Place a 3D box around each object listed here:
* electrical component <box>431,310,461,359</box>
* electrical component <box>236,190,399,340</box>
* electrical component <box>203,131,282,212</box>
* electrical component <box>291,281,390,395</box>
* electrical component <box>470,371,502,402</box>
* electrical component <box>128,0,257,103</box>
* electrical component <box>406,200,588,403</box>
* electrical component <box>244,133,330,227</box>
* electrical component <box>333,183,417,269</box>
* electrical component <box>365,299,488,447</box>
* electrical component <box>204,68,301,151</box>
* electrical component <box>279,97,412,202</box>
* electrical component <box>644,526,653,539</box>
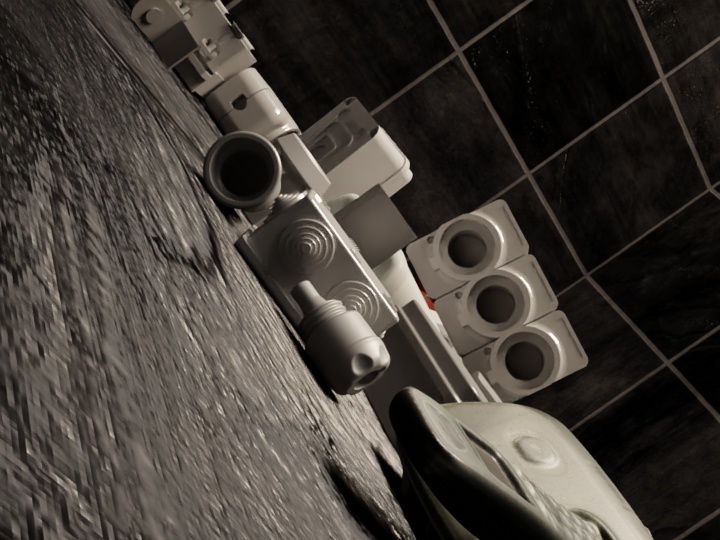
[{"bbox_3d":[0.074,0.073,0.992,0.089,0.055,0.050,18,10,-8],"label":"electrical component"},{"bbox_3d":[-0.022,0.002,0.608,0.099,0.048,0.099,54,3,-6],"label":"electrical component"},{"bbox_3d":[-0.066,-0.054,0.634,0.044,0.044,0.065,55,-2,3],"label":"electrical component"},{"bbox_3d":[-0.014,0.032,0.543,0.061,0.035,0.035,53,2,21],"label":"electrical component"},{"bbox_3d":[0.087,0.128,0.780,0.078,0.063,0.121,57,4,33],"label":"electrical component"},{"bbox_3d":[-0.147,-0.214,0.920,0.121,0.063,0.079,55,3,7],"label":"electrical component"},{"bbox_3d":[0.110,0.030,0.874,0.150,0.089,0.061,64,3,10],"label":"electrical component"},{"bbox_3d":[-0.054,-0.058,0.709,0.066,0.055,0.048,56,3,18],"label":"electrical component"},{"bbox_3d":[-0.009,-0.015,0.690,0.043,0.081,0.043,55,4,-6],"label":"electrical component"},{"bbox_3d":[0.044,0.081,0.680,0.078,0.057,0.113,52,4,-36],"label":"electrical component"},{"bbox_3d":[-0.092,-0.132,0.955,0.059,0.054,0.095,55,3,8],"label":"electrical component"},{"bbox_3d":[-0.022,-0.078,0.892,0.057,0.113,0.078,49,6,-37],"label":"electrical component"},{"bbox_3d":[0.188,0.238,0.836,0.064,0.099,0.099,62,5,14],"label":"electrical component"}]
